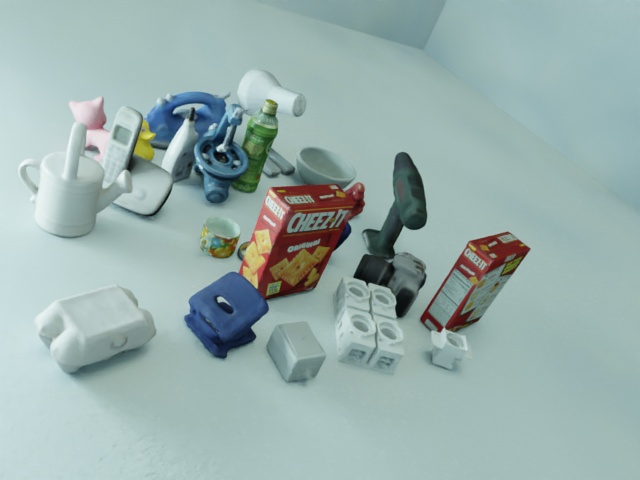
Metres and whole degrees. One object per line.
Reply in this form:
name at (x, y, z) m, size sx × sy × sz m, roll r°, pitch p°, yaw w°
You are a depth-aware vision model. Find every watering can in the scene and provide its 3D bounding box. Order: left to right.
watering can at (-0.414, -0.110, 0.981) m, size 0.173 × 0.194 × 0.100 m, roll -1°, pitch 39°, yaw -36°

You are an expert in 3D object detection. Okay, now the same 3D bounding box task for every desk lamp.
desk lamp at (-0.126, -0.308, 1.474) m, size 0.202 × 0.213 × 0.118 m, roll 40°, pitch 34°, yaw 23°

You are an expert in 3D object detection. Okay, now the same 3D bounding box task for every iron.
iron at (-0.328, -0.302, 1.390) m, size 0.259 × 0.141 × 0.118 m, roll -12°, pitch 46°, yaw -45°

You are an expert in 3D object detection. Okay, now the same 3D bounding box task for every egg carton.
egg carton at (-0.315, 0.125, 0.813) m, size 0.107 × 0.069 × 0.151 m, roll 41°, pitch 34°, yaw 25°

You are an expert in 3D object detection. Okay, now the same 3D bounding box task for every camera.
camera at (0.149, 0.068, 1.204) m, size 0.137 × 0.101 × 0.143 m, roll 26°, pitch 30°, yaw 2°

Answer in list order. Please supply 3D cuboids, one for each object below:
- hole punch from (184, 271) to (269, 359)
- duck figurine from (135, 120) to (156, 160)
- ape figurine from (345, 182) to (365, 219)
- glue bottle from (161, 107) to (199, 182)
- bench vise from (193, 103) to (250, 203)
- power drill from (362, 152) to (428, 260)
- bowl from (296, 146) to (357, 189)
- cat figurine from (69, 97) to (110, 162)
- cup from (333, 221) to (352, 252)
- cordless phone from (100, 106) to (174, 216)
hole punch at (-0.150, 0.117, 0.923) m, size 0.108 × 0.091 × 0.101 m, roll 41°, pitch 34°, yaw 26°
duck figurine at (-0.415, -0.234, 1.280) m, size 0.104 × 0.086 × 0.077 m, roll 24°, pitch 30°, yaw -2°
ape figurine at (0.082, -0.102, 1.428) m, size 0.078 × 0.092 × 0.076 m, roll 9°, pitch 34°, yaw -24°
glue bottle at (-0.295, -0.210, 1.242) m, size 0.037 × 0.173 × 0.078 m, roll 33°, pitch 31°, yaw 15°
bench vise at (-0.226, -0.219, 1.259) m, size 0.122 × 0.219 × 0.206 m, roll -4°, pitch 41°, yaw -39°
power drill at (0.176, -0.071, 1.332) m, size 0.076 × 0.208 × 0.229 m, roll 13°, pitch 32°, yaw -19°
bowl at (0.007, -0.173, 1.500) m, size 0.168 × 0.074 × 0.167 m, roll 18°, pitch 31°, yaw -11°
cat figurine at (-0.474, -0.244, 1.220) m, size 0.127 × 0.117 × 0.067 m, roll 32°, pitch 31°, yaw 13°
cup at (0.011, 0.004, 1.209) m, size 0.092 × 0.095 × 0.117 m, roll 15°, pitch 32°, yaw -17°
cordless phone at (-0.349, -0.150, 1.099) m, size 0.147 × 0.185 × 0.094 m, roll 24°, pitch 30°, yaw -1°
